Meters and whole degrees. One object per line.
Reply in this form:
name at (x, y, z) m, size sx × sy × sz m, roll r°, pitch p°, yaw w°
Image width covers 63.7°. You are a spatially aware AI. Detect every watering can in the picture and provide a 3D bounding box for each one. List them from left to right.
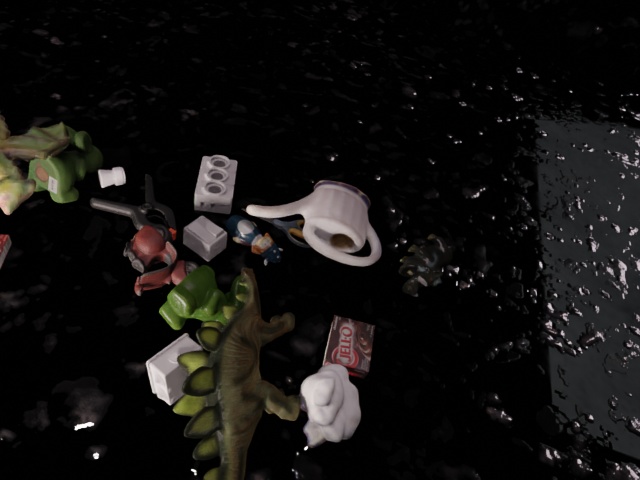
watering can at (0.004, -0.063, 1.254) m, size 0.346 × 0.102 × 0.230 m, roll 26°, pitch 44°, yaw -13°

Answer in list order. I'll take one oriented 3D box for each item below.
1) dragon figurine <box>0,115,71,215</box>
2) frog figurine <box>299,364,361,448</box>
dragon figurine at (-0.664, -0.223, 1.093) m, size 0.243 × 0.119 × 0.420 m, roll 5°, pitch 50°, yaw -26°
frog figurine at (0.022, 0.277, 0.904) m, size 0.122 × 0.155 × 0.141 m, roll 16°, pitch 44°, yaw -1°
